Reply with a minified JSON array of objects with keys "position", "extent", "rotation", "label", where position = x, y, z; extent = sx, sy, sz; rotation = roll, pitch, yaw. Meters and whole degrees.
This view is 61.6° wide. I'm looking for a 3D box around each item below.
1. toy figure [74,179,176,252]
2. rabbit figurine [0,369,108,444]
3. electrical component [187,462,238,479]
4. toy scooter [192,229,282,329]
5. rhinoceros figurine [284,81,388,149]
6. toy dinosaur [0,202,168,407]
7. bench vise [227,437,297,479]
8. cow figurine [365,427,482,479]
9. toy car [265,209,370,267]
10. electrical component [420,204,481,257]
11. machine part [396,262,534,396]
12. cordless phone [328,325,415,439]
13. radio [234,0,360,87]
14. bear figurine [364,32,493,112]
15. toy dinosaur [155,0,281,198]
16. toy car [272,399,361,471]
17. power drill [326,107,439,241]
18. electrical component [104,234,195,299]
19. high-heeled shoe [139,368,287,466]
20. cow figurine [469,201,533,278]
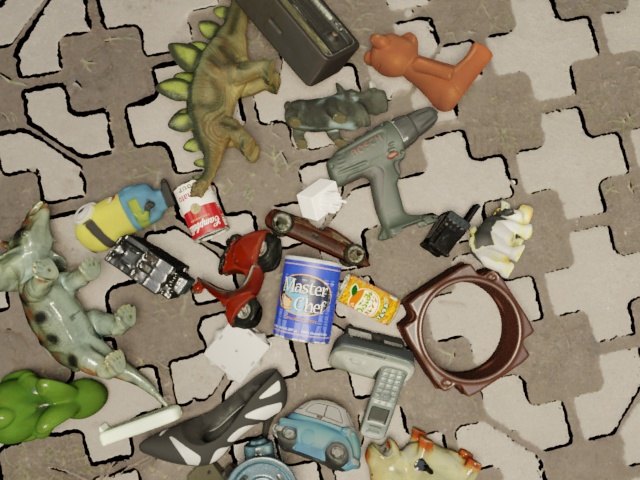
[{"position":[-0.342,-0.044,0.944],"extent":[0.180,0.082,0.089],"rotation":[-22,85,-7],"label":"toy figure"},{"position":[-0.446,0.264,0.894],"extent":[0.170,0.159,0.121],"rotation":[-8,76,-19],"label":"rabbit figurine"},{"position":[-0.188,0.427,0.938],"extent":[0.078,0.045,0.102],"rotation":[35,81,28],"label":"electrical component"},{"position":[-0.150,0.059,0.943],"extent":[0.135,0.075,0.184],"rotation":[10,69,17],"label":"toy scooter"},{"position":[0.029,-0.229,0.971],"extent":[0.190,0.073,0.112],"rotation":[-8,49,10],"label":"rhinoceros figurine"},{"position":[-0.425,0.136,0.908],"extent":[0.192,0.131,0.404],"rotation":[-19,101,35],"label":"toy dinosaur"},{"position":[-0.091,0.440,0.841],"extent":[0.129,0.240,0.223],"rotation":[4,84,-2],"label":"bench vise"},{"position":[0.169,0.402,0.939],"extent":[0.195,0.085,0.127],"rotation":[23,84,-6],"label":"cow figurine"},{"position":[-0.002,-0.003,0.953],"extent":[0.202,0.089,0.053],"rotation":[23,81,-1],"label":"toy car"},{"position":[0.239,-0.026,0.975],"extent":[0.048,0.075,0.119],"rotation":[35,89,-1],"label":"electrical component"},{"position":[0.256,0.157,0.958],"extent":[0.201,0.087,0.201],"rotation":[-32,87,-4],"label":"machine part"},{"position":[0.077,0.256,0.950],"extent":[0.147,0.089,0.184],"rotation":[14,101,-2],"label":"cordless phone"},{"position":[-0.042,-0.392,0.957],"extent":[0.229,0.073,0.131],"rotation":[51,44,1],"label":"radio"},{"position":[0.187,-0.325,0.976],"extent":[0.196,0.120,0.132],"rotation":[38,81,5],"label":"bear figurine"},{"position":[-0.175,-0.293,0.959],"extent":[0.199,0.105,0.471],"rotation":[12,74,2],"label":"toy dinosaur"},{"position":[0.003,0.331,0.932],"extent":[0.162,0.109,0.103],"rotation":[19,62,10],"label":"toy car"},{"position":[0.142,-0.114,0.974],"extent":[0.232,0.086,0.207],"rotation":[-22,91,-3],"label":"power drill"},{"position":[-0.283,0.048,0.922],"extent":[0.134,0.115,0.058],"rotation":[33,89,0],"label":"electrical component"},{"position":[-0.177,0.294,0.915],"extent":[0.249,0.086,0.145],"rotation":[0,106,-21],"label":"high-heeled shoe"},{"position":[0.323,-0.016,0.962],"extent":[0.098,0.068,0.167],"rotation":[25,44,14],"label":"cow figurine"}]
